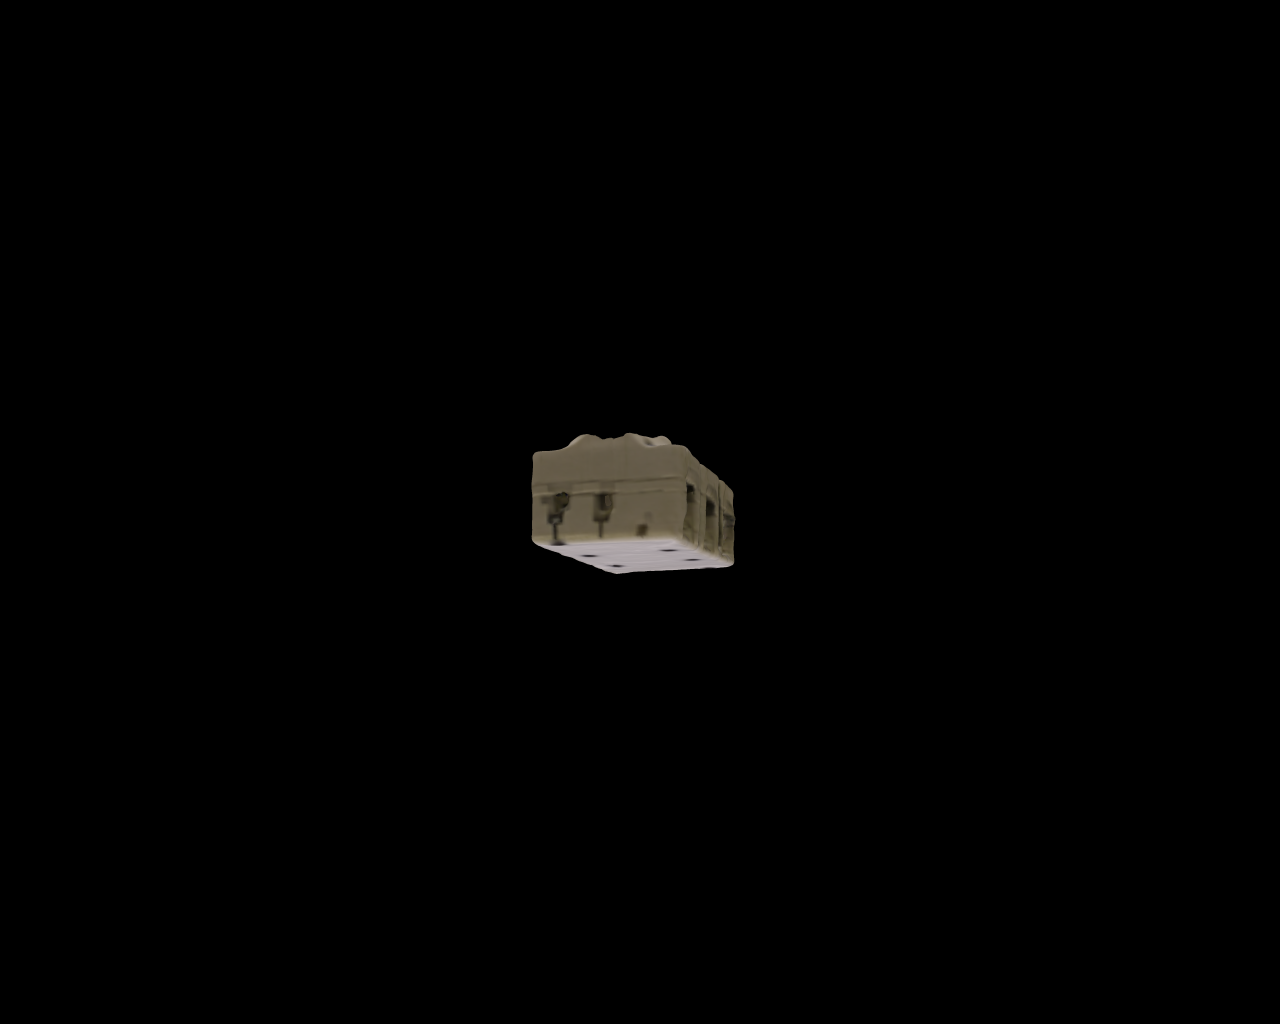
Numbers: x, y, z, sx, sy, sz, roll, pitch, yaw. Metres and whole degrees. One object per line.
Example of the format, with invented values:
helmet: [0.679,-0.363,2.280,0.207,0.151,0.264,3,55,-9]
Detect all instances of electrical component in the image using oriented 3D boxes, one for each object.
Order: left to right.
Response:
electrical component: [0.001,-0.003,0.650,0.089,0.061,0.150,-3,-9,15]
